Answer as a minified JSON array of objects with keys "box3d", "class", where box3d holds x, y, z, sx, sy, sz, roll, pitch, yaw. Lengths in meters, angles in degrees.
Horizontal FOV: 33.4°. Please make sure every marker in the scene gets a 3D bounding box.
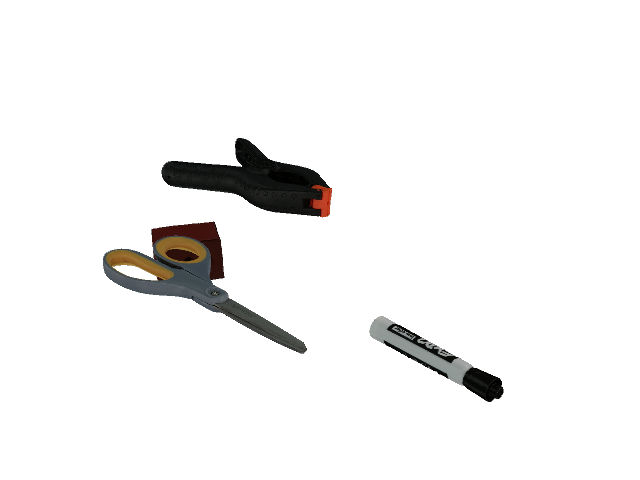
[{"box3d":[0.085,0.088,0.791,0.020,0.020,0.121,0,20,-46],"class":"marker"}]

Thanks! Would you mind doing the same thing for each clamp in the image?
[{"box3d":[-0.068,-0.058,1.033,0.120,0.039,0.172,-25,34,-36],"class":"clamp"}]

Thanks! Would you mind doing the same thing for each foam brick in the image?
[{"box3d":[-0.155,0.015,1.242,0.078,0.053,0.051,-8,27,-9],"class":"foam brick"}]

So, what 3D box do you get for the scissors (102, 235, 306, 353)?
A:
[{"box3d":[-0.080,0.036,0.849,0.202,0.016,0.096,17,30,22],"class":"scissors"}]
